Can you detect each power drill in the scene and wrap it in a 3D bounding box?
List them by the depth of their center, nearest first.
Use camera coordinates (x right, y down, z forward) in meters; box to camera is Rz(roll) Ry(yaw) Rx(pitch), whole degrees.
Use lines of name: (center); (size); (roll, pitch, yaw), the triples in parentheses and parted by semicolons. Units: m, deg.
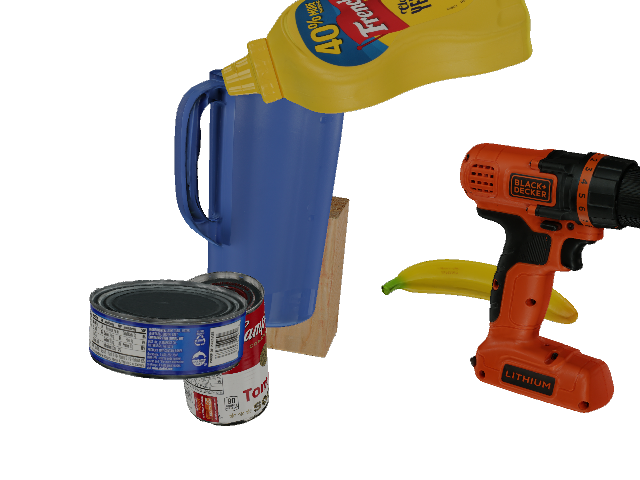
power drill: (0.185, 0.026, 0.784); (0.185, 0.188, 0.057); (14, 19, 38)

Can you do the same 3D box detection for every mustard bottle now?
mustard bottle: (0.030, -0.128, 0.683); (0.191, 0.096, 0.058); (-17, -39, 1)

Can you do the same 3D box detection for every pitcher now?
pitcher: (-0.057, -0.044, 1.029); (0.149, 0.243, 0.145); (7, 13, 5)

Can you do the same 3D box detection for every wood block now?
wood block: (-0.019, 0.045, 1.486); (0.090, 0.206, 0.090); (8, 22, 9)

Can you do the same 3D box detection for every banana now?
banana: (0.166, 0.051, 1.103); (0.198, 0.037, 0.069); (7, 41, 12)

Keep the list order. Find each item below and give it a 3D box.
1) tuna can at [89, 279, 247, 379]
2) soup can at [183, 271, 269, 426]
tuna can: (-0.084, 0.048, 0.586); (0.086, 0.034, 0.086); (4, 11, -1)
soup can: (-0.075, 0.085, 0.833); (0.068, 0.102, 0.068); (-1, 28, 0)
